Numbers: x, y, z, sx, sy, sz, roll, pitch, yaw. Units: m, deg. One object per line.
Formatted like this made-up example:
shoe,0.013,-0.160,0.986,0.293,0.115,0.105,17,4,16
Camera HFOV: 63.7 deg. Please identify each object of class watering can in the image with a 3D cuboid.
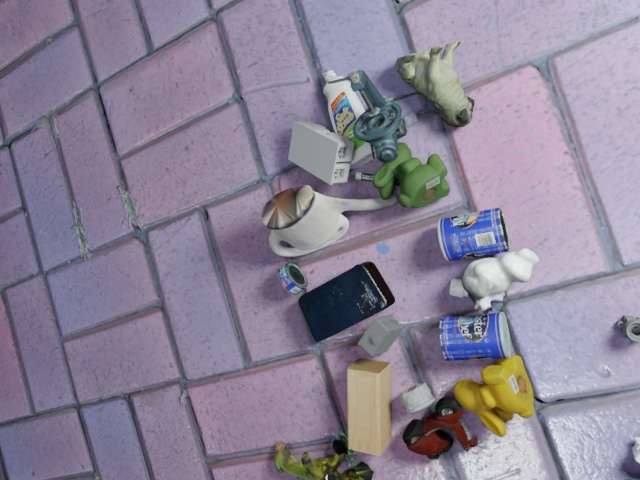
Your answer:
watering can,0.004,-0.065,1.284,0.345,0.221,0.106,-30,51,19

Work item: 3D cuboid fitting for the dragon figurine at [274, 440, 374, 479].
dragon figurine,0.031,0.686,1.384,0.414,0.124,0.238,39,126,20

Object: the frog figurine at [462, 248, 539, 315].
frog figurine,0.393,0.068,1.137,0.125,0.137,0.156,58,138,40
